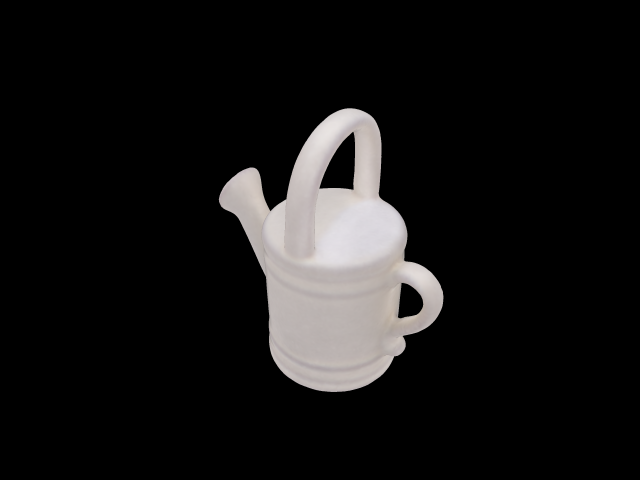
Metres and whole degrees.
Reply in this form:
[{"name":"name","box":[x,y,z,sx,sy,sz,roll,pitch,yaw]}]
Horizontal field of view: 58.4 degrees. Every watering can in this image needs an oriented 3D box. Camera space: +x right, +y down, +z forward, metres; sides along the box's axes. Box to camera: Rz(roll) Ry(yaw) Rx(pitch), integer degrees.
[{"name":"watering can","box":[0.002,0.003,0.398,0.172,0.194,0.101,9,37,12]}]
